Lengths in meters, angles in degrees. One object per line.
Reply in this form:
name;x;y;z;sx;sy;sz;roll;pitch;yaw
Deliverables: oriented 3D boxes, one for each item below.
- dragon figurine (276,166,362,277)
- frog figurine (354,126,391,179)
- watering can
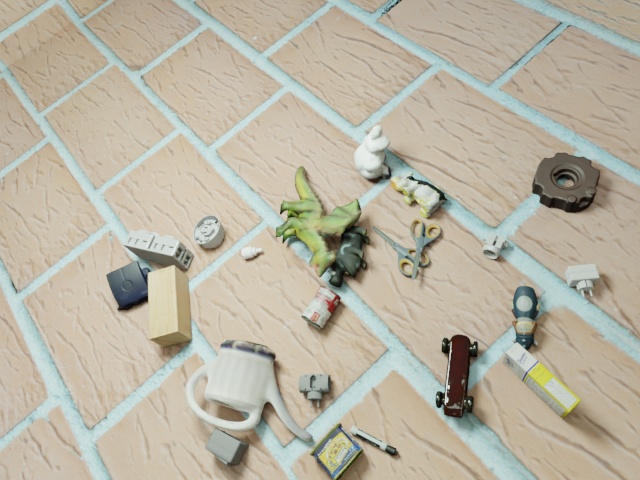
dragon figurine;0.005;-0.076;1.519;0.243;0.119;0.420;2;54;14
frog figurine;0.156;-0.266;1.566;0.122;0.156;0.140;-1;62;16
watering can;-0.168;0.381;1.327;0.348;0.102;0.229;12;64;6
